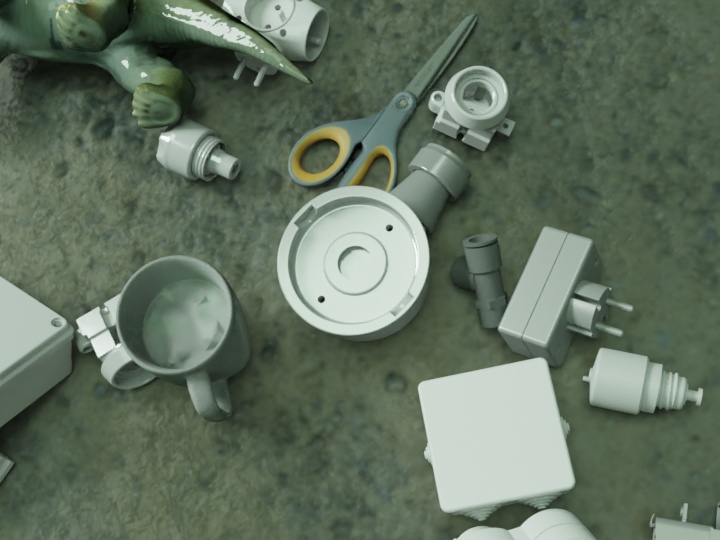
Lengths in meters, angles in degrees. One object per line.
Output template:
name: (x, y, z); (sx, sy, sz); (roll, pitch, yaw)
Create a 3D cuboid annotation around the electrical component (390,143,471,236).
electrical component: (0.050, -0.060, 0.797); (0.045, 0.045, 0.055); (33, 79, 19)

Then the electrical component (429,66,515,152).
electrical component: (0.085, -0.122, 0.801); (0.066, 0.055, 0.048); (25, 77, 2)

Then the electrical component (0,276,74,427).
electrical component: (-0.285, 0.059, 0.783); (0.109, 0.056, 0.109); (30, 44, 18)

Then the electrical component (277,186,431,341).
electrical component: (0.000, 0.000, 0.775); (0.108, 0.060, 0.108); (-3, 75, 10)

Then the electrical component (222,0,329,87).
electrical component: (-0.076, -0.183, 0.862); (0.077, 0.044, 0.079); (20, 76, 16)

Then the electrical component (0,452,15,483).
electrical component: (-0.311, 0.138, 0.787); (0.089, 0.050, 0.055); (30, 77, 18)

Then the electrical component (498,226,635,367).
electrical component: (0.150, 0.024, 0.741); (0.076, 0.047, 0.083); (19, 75, 28)

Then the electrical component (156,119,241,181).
electrical component: (-0.123, -0.090, 0.838); (0.062, 0.043, 0.043); (25, 77, 15)

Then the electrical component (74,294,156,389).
electrical component: (-0.174, 0.054, 0.796); (0.066, 0.048, 0.055); (-31, 61, -2)

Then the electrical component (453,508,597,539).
electrical component: (0.083, 0.190, 0.696); (0.138, 0.073, 0.052); (-15, 110, -11)

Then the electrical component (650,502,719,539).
electrical component: (0.215, 0.185, 0.685); (0.064, 0.042, 0.081); (6, 72, 16)

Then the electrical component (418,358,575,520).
electrical component: (0.092, 0.114, 0.726); (0.100, 0.048, 0.099); (-12, 69, 6)

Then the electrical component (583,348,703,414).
electrical component: (0.190, 0.078, 0.726); (0.078, 0.040, 0.040); (11, 73, 13)
